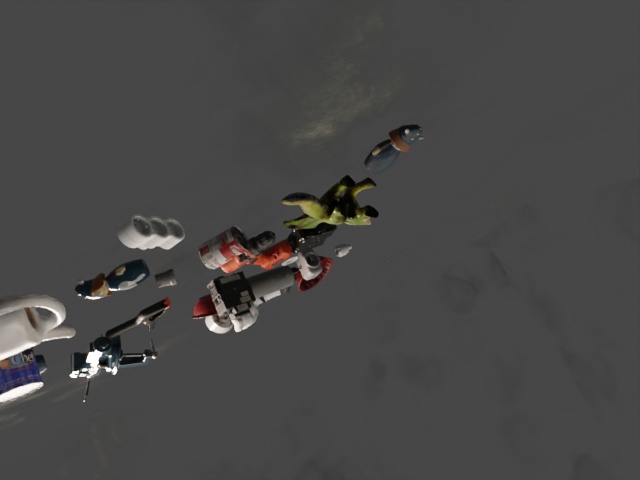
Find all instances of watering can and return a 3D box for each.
[{"bbox_3d":[-0.622,0.188,1.032,0.226,0.105,0.341,-21,164,-20],"label":"watering can"}]

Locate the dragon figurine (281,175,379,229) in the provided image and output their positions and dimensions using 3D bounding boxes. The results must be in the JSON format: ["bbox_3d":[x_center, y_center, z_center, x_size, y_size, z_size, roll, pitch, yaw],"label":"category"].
[{"bbox_3d":[0.004,-0.066,1.319,0.411,0.124,0.239,-1,160,-42],"label":"dragon figurine"}]

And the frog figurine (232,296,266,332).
[{"bbox_3d":[-0.267,0.248,1.749,0.122,0.163,0.134,-2,136,20],"label":"frog figurine"}]
